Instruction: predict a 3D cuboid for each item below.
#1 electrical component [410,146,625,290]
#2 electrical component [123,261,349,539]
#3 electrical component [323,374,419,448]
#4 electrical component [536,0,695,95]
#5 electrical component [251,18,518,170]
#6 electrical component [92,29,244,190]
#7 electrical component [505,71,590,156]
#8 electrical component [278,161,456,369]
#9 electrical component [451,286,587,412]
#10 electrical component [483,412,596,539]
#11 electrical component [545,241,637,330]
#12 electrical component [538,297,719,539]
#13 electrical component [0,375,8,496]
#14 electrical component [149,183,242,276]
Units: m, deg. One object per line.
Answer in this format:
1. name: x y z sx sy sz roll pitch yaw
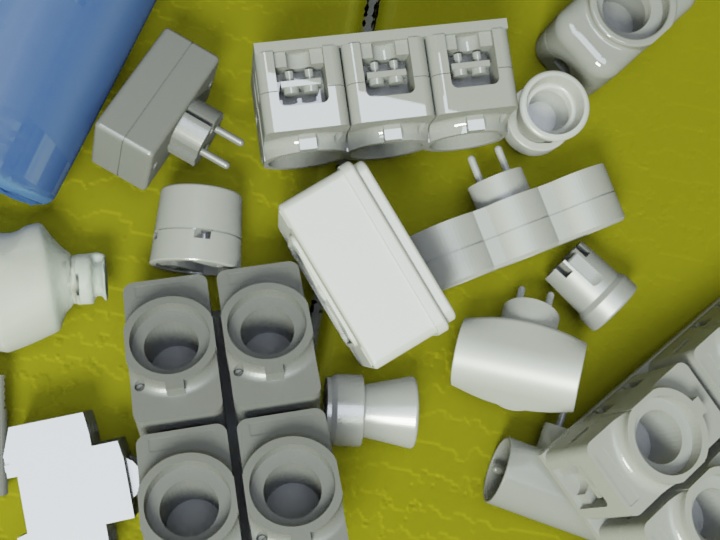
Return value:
1. electrical component: 0.092 -0.042 0.682 0.138 0.052 0.073 -21 86 -8
2. electrical component: -0.072 0.090 0.608 0.105 0.060 0.186 -8 59 -8
3. electrical component: 0.006 0.087 0.663 0.055 0.045 0.045 2 84 -6
4. electrical component: 0.168 -0.164 0.700 0.095 0.059 0.053 -42 90 -9
5. electrical component: 0.012 -0.103 0.660 0.150 0.089 0.061 -7 85 -7
6. electrical component: -0.108 -0.088 0.654 0.076 0.047 0.083 30 63 -3
7. electrical component: 0.117 -0.099 0.689 0.045 0.055 0.045 1 85 -7
8. electrical component: 0.000 0.000 0.639 0.056 0.109 0.108 -31 89 -6
9. electrical component: 0.104 0.044 0.677 0.077 0.044 0.079 11 57 13
10. electrical component: 0.127 0.121 0.675 0.077 0.043 0.079 21 82 -4
11. electrical component: 0.148 0.009 0.691 0.046 0.040 0.040 44 81 5
12. electrical component: 0.216 0.098 0.654 0.186 0.060 0.105 -35 89 -25
13. electrical component: -0.231 0.093 0.635 0.043 0.043 0.081 -2 85 -7
14. electrical component: -0.099 -0.024 0.658 0.055 0.055 0.047 5 80 -6
